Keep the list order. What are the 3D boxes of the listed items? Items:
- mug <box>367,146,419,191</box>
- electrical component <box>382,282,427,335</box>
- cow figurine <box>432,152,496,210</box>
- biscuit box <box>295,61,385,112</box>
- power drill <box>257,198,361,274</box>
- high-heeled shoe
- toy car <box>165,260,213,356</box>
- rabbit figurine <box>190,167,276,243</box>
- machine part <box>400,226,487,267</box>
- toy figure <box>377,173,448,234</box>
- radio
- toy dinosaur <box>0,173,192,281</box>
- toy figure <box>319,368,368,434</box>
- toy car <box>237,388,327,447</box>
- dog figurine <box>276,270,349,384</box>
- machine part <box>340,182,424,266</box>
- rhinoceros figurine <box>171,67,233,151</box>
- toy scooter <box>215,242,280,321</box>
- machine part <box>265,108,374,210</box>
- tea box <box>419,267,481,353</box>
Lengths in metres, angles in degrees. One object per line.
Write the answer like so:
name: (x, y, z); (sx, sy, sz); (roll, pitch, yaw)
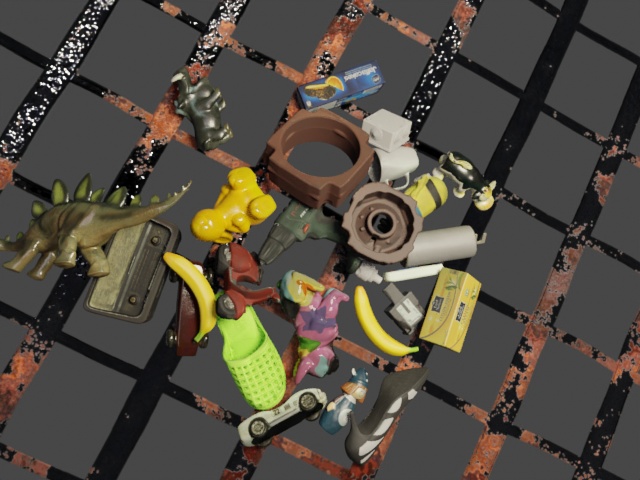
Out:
mug: (0.175, -0.168, 1.235); (0.107, 0.080, 0.109); (-15, 70, -17)
electrical component: (0.184, 0.151, 1.222); (0.075, 0.048, 0.119); (-45, 92, -11)
cow figurine: (0.352, -0.140, 1.254); (0.167, 0.098, 0.068); (38, 74, -3)
biscuit box: (0.046, -0.349, 1.245); (0.203, 0.059, 0.062); (-22, 88, -11)
power drill: (-0.002, -0.004, 1.190); (0.207, 0.086, 0.232); (27, 71, 0)
high-heeled shoe: (0.158, 0.390, 1.189); (0.249, 0.086, 0.145); (-23, 112, -20)
toy car: (-0.280, 0.144, 1.147); (0.089, 0.053, 0.202); (5, 84, -29)
rabbit figurine: (-0.203, -0.055, 1.128); (0.173, 0.162, 0.122); (-37, 93, -32)
machine part: (0.267, 0.015, 1.235); (0.243, 0.079, 0.079); (-8, 86, -11)
toy figure: (0.214, -0.076, 1.235); (0.180, 0.082, 0.089); (-46, 103, -15)
radio: (-0.387, 0.056, 1.128); (0.131, 0.073, 0.229); (19, 83, -6)
toy dinosaur: (-0.468, -0.029, 1.061); (0.472, 0.105, 0.198); (-5, 70, 14)
toy figure: (0.060, 0.351, 1.178); (0.058, 0.064, 0.154); (35, 83, 24)
toy car: (-0.077, 0.376, 1.143); (0.202, 0.073, 0.056); (-26, 52, -11)
dog figurine: (-0.031, 0.193, 1.157); (0.191, 0.108, 0.219); (24, 84, -7)
machine part: (0.130, -0.032, 1.150); (0.179, 0.056, 0.179); (1, 78, -5)
rhinoceros figurine: (-0.263, -0.290, 1.189); (0.112, 0.073, 0.190); (-21, 90, 0)
toy scooter: (-0.154, 0.087, 1.144); (0.135, 0.075, 0.184); (3, 54, -17)
machine part: (-0.002, -0.178, 1.169); (0.202, 0.087, 0.201); (32, 60, 15)
tea box: (0.294, 0.157, 1.207); (0.068, 0.098, 0.169); (15, 82, 37)
